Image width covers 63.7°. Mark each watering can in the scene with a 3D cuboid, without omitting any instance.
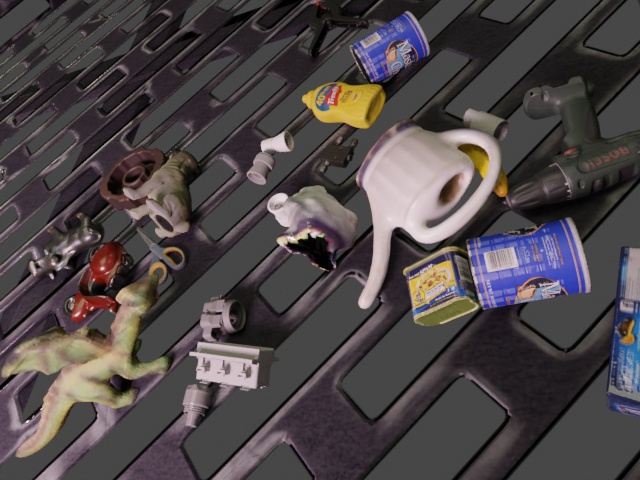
[{"bbox_3d":[0.140,-0.068,0.868,0.347,0.102,0.228,-45,50,3],"label":"watering can"}]

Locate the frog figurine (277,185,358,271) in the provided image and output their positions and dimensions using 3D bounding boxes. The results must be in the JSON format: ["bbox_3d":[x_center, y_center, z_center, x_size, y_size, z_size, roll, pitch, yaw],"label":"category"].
[{"bbox_3d":[0.003,-0.046,0.914,0.137,0.120,0.163,15,51,-2],"label":"frog figurine"}]

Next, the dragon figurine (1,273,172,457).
[{"bbox_3d":[-0.414,0.213,0.860,0.412,0.238,0.124,-41,53,-7],"label":"dragon figurine"}]
